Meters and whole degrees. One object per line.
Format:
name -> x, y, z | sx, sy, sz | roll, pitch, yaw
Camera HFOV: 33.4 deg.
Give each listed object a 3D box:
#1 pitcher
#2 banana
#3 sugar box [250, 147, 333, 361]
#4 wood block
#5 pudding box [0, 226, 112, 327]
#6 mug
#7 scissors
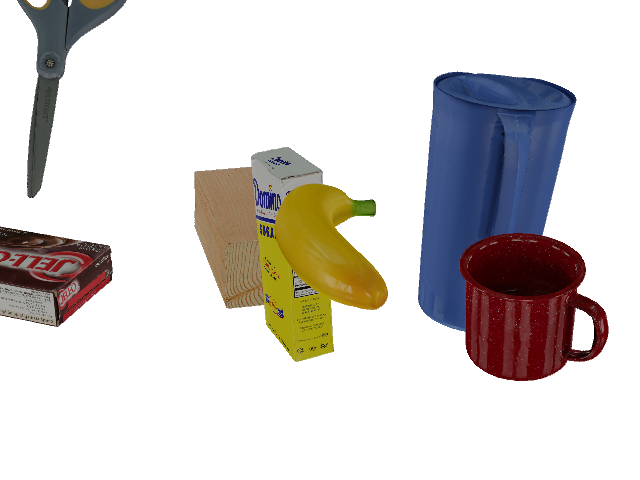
pitcher -> 0.162, -0.033, 1.031 | 0.145, 0.243, 0.148 | 24, 30, 38
banana -> 0.005, -0.005, 0.679 | 0.069, 0.037, 0.197 | 0, 19, 1
sugar box -> -0.026, 0.011, 0.975 | 0.048, 0.176, 0.093 | -13, 22, -17
wood block -> -0.095, -0.009, 1.328 | 0.090, 0.090, 0.206 | -5, 29, -16
pudding box -> -0.243, 0.028, 0.885 | 0.114, 0.039, 0.090 | 7, 24, 17
mug -> 0.162, 0.055, 0.806 | 0.117, 0.081, 0.093 | 18, 37, 32
scissors -> -0.171, -0.132, 0.753 | 0.096, 0.202, 0.016 | -9, -12, -10
